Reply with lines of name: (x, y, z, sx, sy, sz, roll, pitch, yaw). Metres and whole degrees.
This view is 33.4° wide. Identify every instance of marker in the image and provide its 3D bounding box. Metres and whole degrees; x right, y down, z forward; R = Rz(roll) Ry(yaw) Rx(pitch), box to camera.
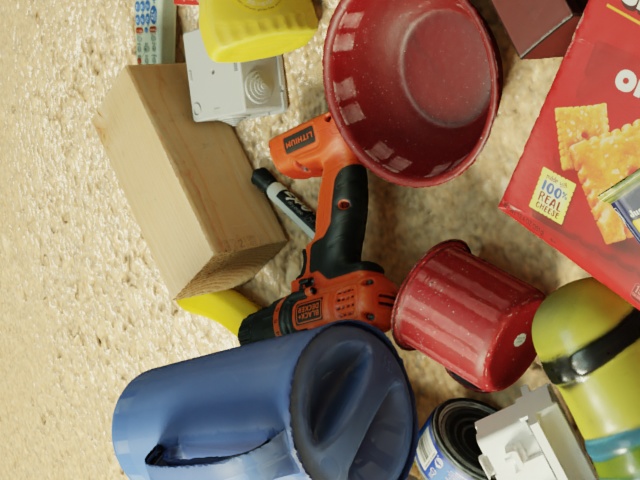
marker: (-0.023, -0.028, 0.958, 0.121, 0.020, 0.020, 44, 129, 33)

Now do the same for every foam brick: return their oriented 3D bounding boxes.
foam brick: (0.147, -0.166, 0.705, 0.051, 0.052, 0.078, -38, 70, 47)

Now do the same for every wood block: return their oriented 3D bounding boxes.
wood block: (-0.126, -0.058, 1.015, 0.091, 0.090, 0.206, -45, 65, 44)

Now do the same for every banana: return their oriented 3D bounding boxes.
banana: (-0.081, 0.084, 1.037, 0.198, 0.037, 0.070, 38, 124, 37)

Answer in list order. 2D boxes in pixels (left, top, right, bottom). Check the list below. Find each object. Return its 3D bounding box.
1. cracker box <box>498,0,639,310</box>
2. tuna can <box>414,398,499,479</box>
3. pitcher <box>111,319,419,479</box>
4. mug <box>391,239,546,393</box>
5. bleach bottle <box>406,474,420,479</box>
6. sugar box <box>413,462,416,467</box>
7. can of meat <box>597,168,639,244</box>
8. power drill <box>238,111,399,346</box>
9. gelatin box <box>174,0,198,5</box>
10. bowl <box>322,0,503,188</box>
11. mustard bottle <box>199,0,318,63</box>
cracker box: (0.218, -0.068, 0.632, 0.164, 0.071, 0.214, 42, 127, 34)
tuna can: (0.115, 0.159, 0.795, 0.086, 0.085, 0.034, 49, 130, 30)
pitcher: (-0.060, 0.144, 0.818, 0.243, 0.149, 0.145, -15, 52, 44)
mug: (0.112, 0.067, 0.780, 0.082, 0.093, 0.117, 30, 138, 36)
bleach bottle: (0.016, 0.205, 0.868, 0.251, 0.067, 0.103, 27, 116, 42)
sugar box: (0.016, 0.128, 0.930, 0.094, 0.048, 0.176, -37, 73, 46)
can of meat: (0.213, -0.019, 0.556, 0.102, 0.057, 0.084, -40, 81, 40)
power drill: (-0.006, 0.001, 0.876, 0.185, 0.057, 0.187, -18, 67, 47)
gelatin box: (-0.101, -0.253, 0.984, 0.089, 0.030, 0.073, 16, 111, 46)
bowl: (0.078, -0.122, 0.785, 0.162, 0.055, 0.162, 18, 117, 40)
mustard bottle: (-0.073, -0.250, 0.902, 0.058, 0.096, 0.191, 142, 112, -70)
